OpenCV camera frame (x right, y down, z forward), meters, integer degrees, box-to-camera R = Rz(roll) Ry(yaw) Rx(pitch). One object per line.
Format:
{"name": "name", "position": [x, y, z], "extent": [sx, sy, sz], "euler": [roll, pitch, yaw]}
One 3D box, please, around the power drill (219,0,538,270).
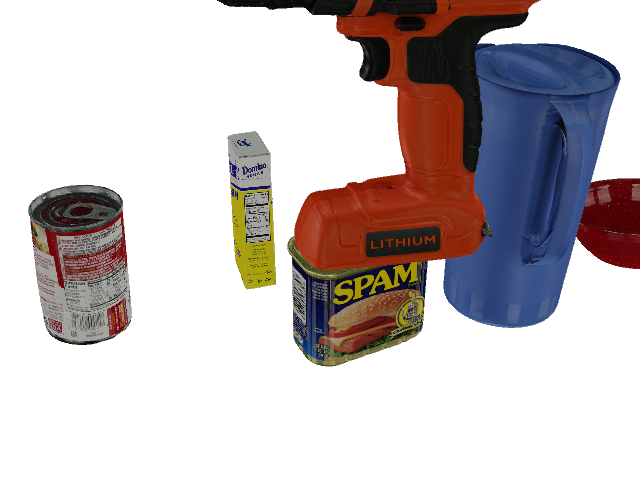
{"name": "power drill", "position": [0.027, -0.077, 0.550], "extent": [0.184, 0.188, 0.057], "euler": [-4, 32, -12]}

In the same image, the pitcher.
{"name": "pitcher", "position": [0.178, -0.042, 0.940], "extent": [0.145, 0.243, 0.149], "euler": [20, 33, 27]}

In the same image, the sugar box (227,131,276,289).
{"name": "sugar box", "position": [-0.086, -0.038, 1.330], "extent": [0.048, 0.176, 0.093], "euler": [-9, 24, -11]}

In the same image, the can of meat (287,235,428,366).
{"name": "can of meat", "position": [0.028, 0.035, 0.769], "extent": [0.102, 0.084, 0.057], "euler": [-16, 37, -23]}

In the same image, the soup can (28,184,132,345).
{"name": "soup can", "position": [-0.178, 0.019, 0.800], "extent": [0.068, 0.102, 0.068], "euler": [0, 29, 0]}

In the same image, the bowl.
{"name": "bowl", "position": [0.329, -0.013, 1.109], "extent": [0.162, 0.055, 0.162], "euler": [-3, 23, 1]}
